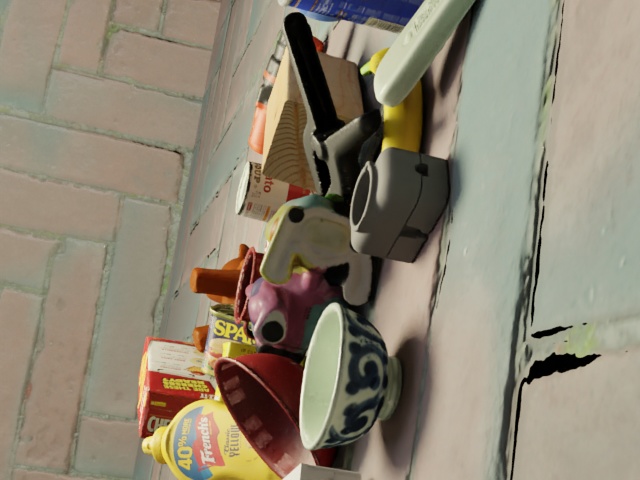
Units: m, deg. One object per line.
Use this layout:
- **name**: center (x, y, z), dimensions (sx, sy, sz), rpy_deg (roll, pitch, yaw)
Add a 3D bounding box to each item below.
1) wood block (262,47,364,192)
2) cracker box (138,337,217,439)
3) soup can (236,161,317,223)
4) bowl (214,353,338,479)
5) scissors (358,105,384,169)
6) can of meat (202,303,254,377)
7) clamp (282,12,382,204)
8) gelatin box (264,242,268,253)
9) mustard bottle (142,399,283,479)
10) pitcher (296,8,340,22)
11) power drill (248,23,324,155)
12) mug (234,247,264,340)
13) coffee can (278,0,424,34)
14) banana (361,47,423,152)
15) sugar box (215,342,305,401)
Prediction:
- **wood block**: center (-0.009, -0.139, 1.191), dimensions (0.206, 0.090, 0.091), rpy_deg (-91, 19, -63)
- **cracker box**: center (-0.150, 0.198, 1.379), dimensions (0.214, 0.164, 0.072), rpy_deg (-125, 46, -74)
- **soup can**: center (-0.044, -0.052, 1.283), dimensions (0.068, 0.102, 0.068), rpy_deg (-168, 90, -78)
- **bowl**: center (-0.031, 0.165, 1.021), dimensions (0.162, 0.055, 0.162), rpy_deg (42, 152, 27)
- **scissors**: center (0.052, -0.082, 1.083), dimensions (0.202, 0.016, 0.096), rpy_deg (117, 159, -50)
- **can of meat**: center (-0.095, 0.134, 1.341), dimensions (0.057, 0.102, 0.084), rpy_deg (-15, -62, -69)
- **clamp**: center (0.007, -0.107, 1.032), dimensions (0.210, 0.036, 0.165), rpy_deg (92, 152, -57)
- **gelatin box**: center (-0.050, 0.003, 1.427), dimensions (0.073, 0.030, 0.089), rpy_deg (-145, 67, -75)
- **mustard bottle**: center (-0.108, 0.219, 1.145), dimensions (0.058, 0.192, 0.096), rpy_deg (30, -122, -58)
- **pitcher**: center (0.033, -0.326, 1.171), dimensions (0.243, 0.145, 0.149), rpy_deg (131, 161, -73)
- **power drill**: center (-0.040, -0.221, 1.422), dimensions (0.187, 0.057, 0.185), rpy_deg (-66, -4, -65)
- **mug**: center (-0.054, 0.071, 1.257), dimensions (0.093, 0.081, 0.117), rpy_deg (-105, 29, -64)
- **coffee can**: center (0.041, -0.254, 0.998), dimensions (0.103, 0.140, 0.103), rpy_deg (-169, 90, -78)
- **banana**: center (0.071, -0.119, 0.982), dimensions (0.070, 0.037, 0.198), rpy_deg (112, 161, -44)
- **sugar box**: center (-0.078, 0.210, 1.216), dimensions (0.048, 0.093, 0.176), rpy_deg (152, 127, -75)
